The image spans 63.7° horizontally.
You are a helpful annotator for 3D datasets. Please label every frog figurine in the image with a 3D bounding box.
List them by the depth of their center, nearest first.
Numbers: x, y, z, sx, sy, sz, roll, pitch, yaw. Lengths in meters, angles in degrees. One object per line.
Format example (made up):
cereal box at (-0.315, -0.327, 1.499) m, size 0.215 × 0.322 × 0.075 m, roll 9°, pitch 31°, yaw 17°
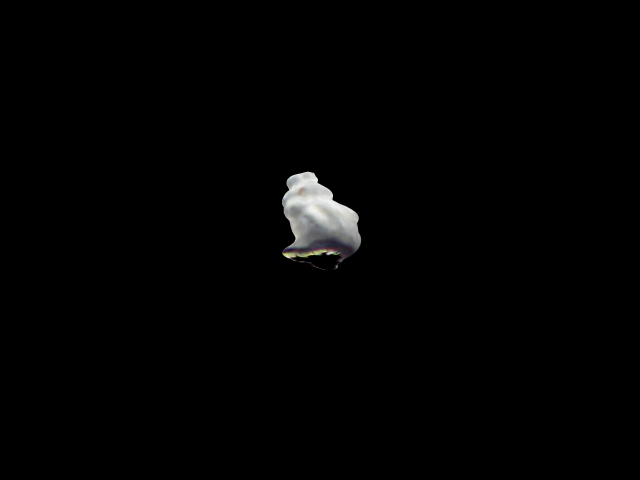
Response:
frog figurine at (0.003, -0.043, 0.850) m, size 0.137 × 0.162 × 0.121 m, roll 10°, pitch -21°, yaw -26°
